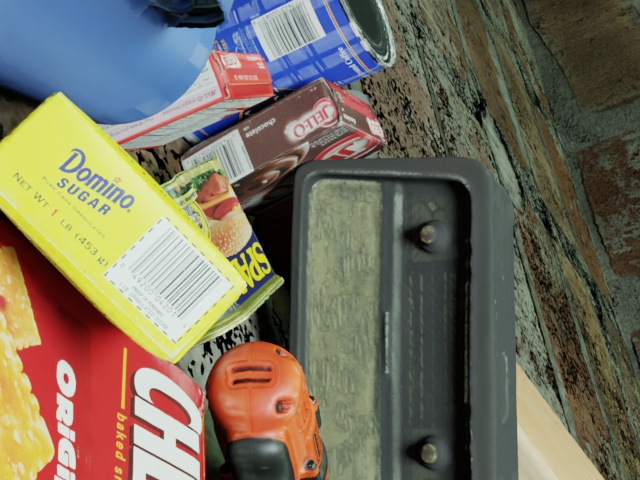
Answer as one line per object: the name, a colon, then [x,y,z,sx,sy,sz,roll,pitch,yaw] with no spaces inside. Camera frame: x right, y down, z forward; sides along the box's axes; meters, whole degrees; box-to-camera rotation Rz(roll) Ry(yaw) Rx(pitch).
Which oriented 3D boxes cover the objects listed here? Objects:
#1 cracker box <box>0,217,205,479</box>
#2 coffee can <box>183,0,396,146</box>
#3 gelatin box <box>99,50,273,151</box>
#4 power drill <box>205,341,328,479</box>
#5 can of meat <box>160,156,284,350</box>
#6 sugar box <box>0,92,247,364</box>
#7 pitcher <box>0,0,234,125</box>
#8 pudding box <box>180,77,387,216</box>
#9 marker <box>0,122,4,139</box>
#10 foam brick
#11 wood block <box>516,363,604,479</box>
cracker box: [-0.118,0.080,0.360,0.213,0.072,0.164,49,26,-44]
coffee can: [-0.035,-0.133,0.701,0.102,0.140,0.103,53,25,-37]
gelatin box: [-0.079,-0.079,0.605,0.030,0.089,0.073,69,19,-1]
power drill: [-0.023,0.166,0.508,0.184,0.057,0.187,79,7,-55]
can of meat: [-0.072,0.007,0.588,0.084,0.057,0.102,64,19,-6]
sugar box: [-0.087,-0.010,0.432,0.093,0.048,0.176,47,-5,-13]
pitcher: [-0.116,-0.122,0.436,0.149,0.145,0.242,62,7,12]
pudding box: [-0.022,-0.058,0.700,0.090,0.114,0.039,12,55,-67]
marker: [-0.176,-0.073,0.445,0.121,0.020,0.020,47,29,-47]
foam brick: [-0.005,0.001,0.777,0.078,0.051,0.053,59,21,-25]
wood block: [0.095,0.118,0.738,0.090,0.090,0.206,13,37,-57]
